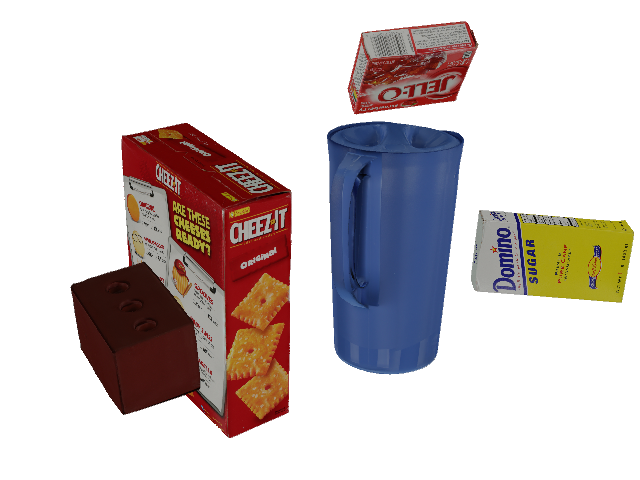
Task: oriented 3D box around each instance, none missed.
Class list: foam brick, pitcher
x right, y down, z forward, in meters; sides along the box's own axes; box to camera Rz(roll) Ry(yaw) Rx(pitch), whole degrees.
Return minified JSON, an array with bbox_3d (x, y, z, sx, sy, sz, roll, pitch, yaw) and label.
[{"bbox_3d":[-0.115,0.060,0.660,0.052,0.051,0.078,-18,37,-26],"label":"foam brick"},{"bbox_3d":[0.064,0.009,1.066,0.149,0.243,0.145,-4,19,-15],"label":"pitcher"}]

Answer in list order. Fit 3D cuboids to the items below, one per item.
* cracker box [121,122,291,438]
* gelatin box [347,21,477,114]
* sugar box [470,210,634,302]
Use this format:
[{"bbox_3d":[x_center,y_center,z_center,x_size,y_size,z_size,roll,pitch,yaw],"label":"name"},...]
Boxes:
[{"bbox_3d":[-0.094,0.030,0.891,0.072,0.214,0.164,-18,35,-32],"label":"cracker box"},{"bbox_3d":[0.071,-0.134,0.837,0.089,0.030,0.073,-8,-25,-12],"label":"gelatin box"},{"bbox_3d":[0.271,0.019,1.257,0.176,0.093,0.048,3,21,-1],"label":"sugar box"}]
